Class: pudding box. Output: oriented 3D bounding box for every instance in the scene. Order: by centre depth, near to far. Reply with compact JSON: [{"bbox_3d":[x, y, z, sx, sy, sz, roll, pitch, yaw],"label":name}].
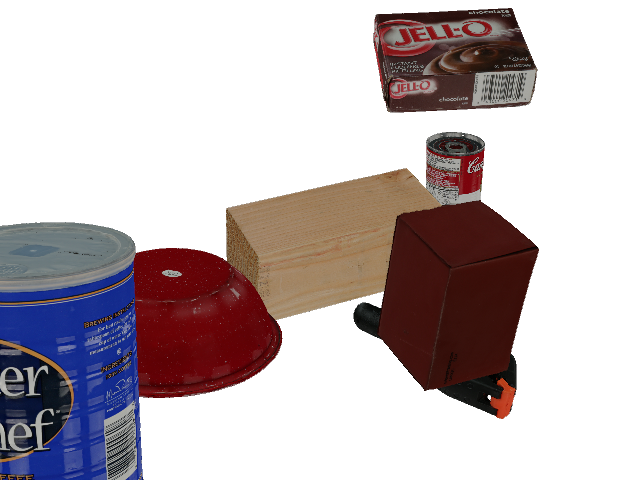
[{"bbox_3d":[0.101,-0.140,0.821,0.113,0.039,0.090,-2,43,-4],"label":"pudding box"}]

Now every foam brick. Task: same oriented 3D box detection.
[{"bbox_3d":[0.067,0.027,0.536,0.052,0.078,0.051,-10,37,-25],"label":"foam brick"}]

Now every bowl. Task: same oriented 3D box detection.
[{"bbox_3d":[-0.107,0.048,0.763,0.162,0.055,0.162,1,23,-1],"label":"bowl"}]

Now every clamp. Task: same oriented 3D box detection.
[{"bbox_3d":[0.122,0.091,0.929,0.120,0.039,0.172,-19,39,-29],"label":"clamp"}]

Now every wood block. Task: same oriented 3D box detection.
[{"bbox_3d":[0.015,0.004,1.097,0.205,0.090,0.091,-14,39,-21],"label":"wood block"}]

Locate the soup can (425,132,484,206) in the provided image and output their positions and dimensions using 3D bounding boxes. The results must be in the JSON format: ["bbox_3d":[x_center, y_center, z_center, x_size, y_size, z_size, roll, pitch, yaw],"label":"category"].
[{"bbox_3d":[0.156,-0.068,1.257,0.068,0.102,0.068,0,26,0],"label":"soup can"}]

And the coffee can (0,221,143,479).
[{"bbox_3d":[-0.146,0.070,0.561,0.103,0.140,0.103,0,16,0],"label":"coffee can"}]
